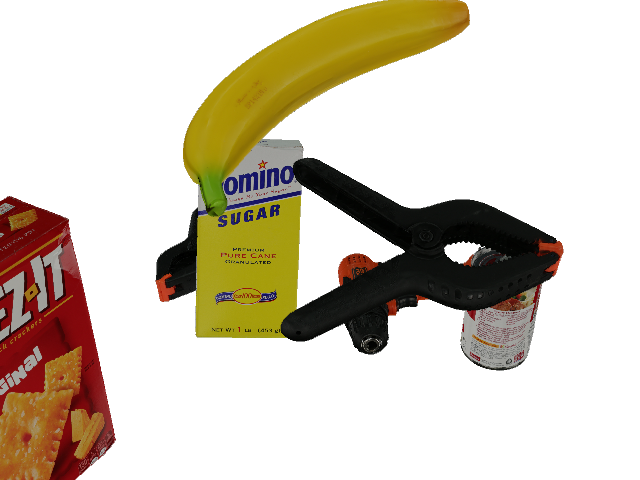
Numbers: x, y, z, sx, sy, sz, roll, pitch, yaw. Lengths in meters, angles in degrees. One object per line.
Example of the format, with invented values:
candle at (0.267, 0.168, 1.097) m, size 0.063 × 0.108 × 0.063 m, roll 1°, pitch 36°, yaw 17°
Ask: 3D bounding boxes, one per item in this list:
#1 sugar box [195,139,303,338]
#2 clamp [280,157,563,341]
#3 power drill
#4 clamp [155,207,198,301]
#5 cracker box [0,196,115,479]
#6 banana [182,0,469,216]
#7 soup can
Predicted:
sugar box at (-0.065, -0.002, 0.956) m, size 0.093 × 0.176 × 0.048 m, roll 0°, pitch 15°, yaw -6°
clamp at (0.070, 0.015, 0.781) m, size 0.210 × 0.164 × 0.036 m, roll 9°, pitch -38°, yaw 4°
power drill at (0.115, 0.065, 1.202) m, size 0.187 × 0.057 × 0.184 m, roll -3°, pitch 28°, yaw -3°
clamp at (-0.123, 0.013, 1.220) m, size 0.120 × 0.039 × 0.171 m, roll -2°, pitch 34°, yaw 25°
cracker box at (-0.233, 0.103, 0.748) m, size 0.072 × 0.214 × 0.164 m, roll 17°, pitch 38°, yaw 29°
banana at (-0.006, -0.082, 0.569) m, size 0.070 × 0.197 × 0.037 m, roll 38°, pitch -26°, yaw 23°
soup can at (0.171, 0.064, 1.008) m, size 0.068 × 0.102 × 0.068 m, roll 1°, pitch 37°, yaw -1°
